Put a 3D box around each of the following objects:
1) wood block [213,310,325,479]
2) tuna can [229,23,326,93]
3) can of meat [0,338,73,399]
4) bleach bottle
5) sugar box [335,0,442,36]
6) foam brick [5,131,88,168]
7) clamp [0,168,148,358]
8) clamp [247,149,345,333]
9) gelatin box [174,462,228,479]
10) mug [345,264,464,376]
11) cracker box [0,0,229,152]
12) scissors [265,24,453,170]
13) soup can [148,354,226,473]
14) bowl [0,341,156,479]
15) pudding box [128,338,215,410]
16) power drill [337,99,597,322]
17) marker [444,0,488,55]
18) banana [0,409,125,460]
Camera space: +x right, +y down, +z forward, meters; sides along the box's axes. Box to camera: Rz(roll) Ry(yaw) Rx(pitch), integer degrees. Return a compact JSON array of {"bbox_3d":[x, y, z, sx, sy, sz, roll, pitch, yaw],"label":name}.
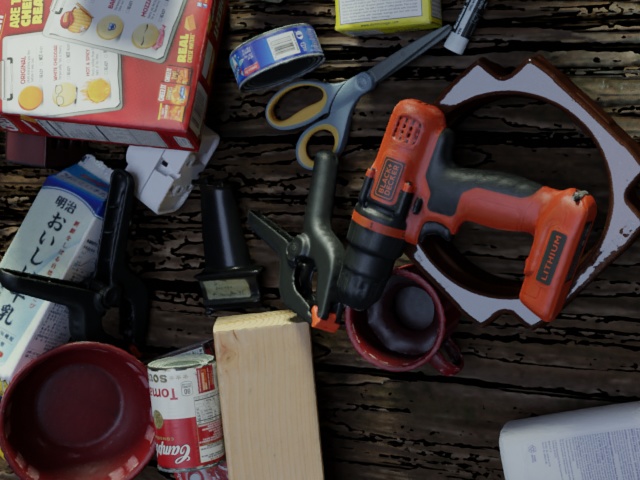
[{"bbox_3d":[-0.046,0.177,1.019,0.091,0.090,0.206,-6,95,-3],"label":"wood block"},{"bbox_3d":[-0.040,-0.168,0.989,0.086,0.086,0.034,-22,87,24],"label":"tuna can"},{"bbox_3d":[-0.312,0.135,1.158,0.084,0.057,0.102,26,105,20],"label":"can of meat"},{"bbox_3d":[0.286,0.188,0.909,0.251,0.068,0.102,-12,93,21],"label":"bleach bottle"},{"bbox_3d":[0.058,-0.276,0.956,0.093,0.048,0.176,-1,93,23],"label":"sugar box"},{"bbox_3d":[-0.281,-0.104,1.103,0.051,0.078,0.053,8,101,20],"label":"foam brick"},{"bbox_3d":[-0.215,0.040,1.064,0.036,0.210,0.164,25,63,34],"label":"clamp"},{"bbox_3d":[-0.006,0.001,0.982,0.120,0.039,0.171,-51,47,31],"label":"clamp"},{"bbox_3d":[-0.106,0.256,1.100,0.073,0.030,0.089,-21,88,24],"label":"gelatin box"},{"bbox_3d":[0.088,0.074,0.967,0.117,0.081,0.093,46,111,12],"label":"mug"},{"bbox_3d":[-0.207,-0.177,1.016,0.214,0.072,0.164,6,76,9],"label":"cracker box"},{"bbox_3d":[0.040,-0.126,0.993,0.202,0.016,0.096,-12,95,27],"label":"scissors"},{"bbox_3d":[-0.129,0.167,1.037,0.069,0.068,0.102,-4,94,23],"label":"soup can"},{"bbox_3d":[-0.239,0.173,1.066,0.162,0.055,0.162,-3,101,-16],"label":"bowl"},{"bbox_3d":[-0.143,0.159,1.100,0.114,0.039,0.090,-19,88,21],"label":"pudding box"},{"bbox_3d":[0.114,-0.002,0.867,0.188,0.057,0.184,23,105,19],"label":"power drill"},{"bbox_3d":[0.144,-0.222,0.940,0.020,0.020,0.121,31,108,17],"label":"marker"},{"bbox_3d":[-0.271,0.229,1.163,0.198,0.037,0.069,-17,91,24],"label":"banana"}]
